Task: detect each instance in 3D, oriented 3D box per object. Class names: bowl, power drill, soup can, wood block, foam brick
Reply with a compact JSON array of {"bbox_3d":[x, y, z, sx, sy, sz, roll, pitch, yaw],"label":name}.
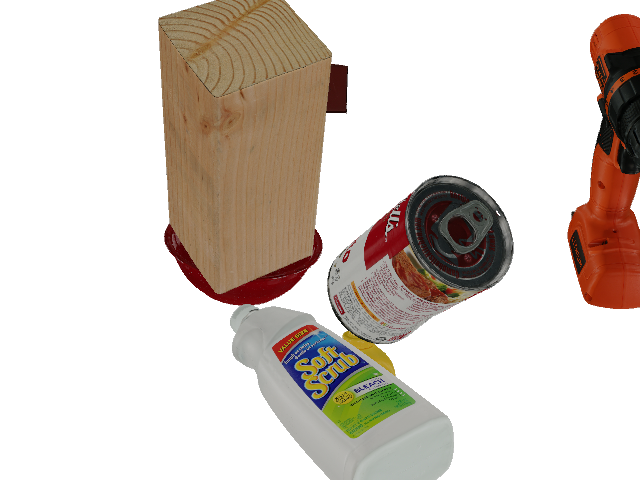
[{"bbox_3d":[-0.080,0.020,1.099,0.162,0.055,0.162,5,30,-3],"label":"bowl"},{"bbox_3d":[0.221,-0.045,0.760,0.057,0.188,0.184,2,36,4],"label":"power drill"},{"bbox_3d":[0.055,0.014,0.618,0.068,0.068,0.102,0,-22,-27],"label":"soup can"},{"bbox_3d":[-0.058,-0.068,0.785,0.090,0.090,0.206,-22,-35,-22],"label":"wood block"},{"bbox_3d":[-0.015,-0.164,1.145,0.078,0.051,0.053,-1,12,-18],"label":"foam brick"}]

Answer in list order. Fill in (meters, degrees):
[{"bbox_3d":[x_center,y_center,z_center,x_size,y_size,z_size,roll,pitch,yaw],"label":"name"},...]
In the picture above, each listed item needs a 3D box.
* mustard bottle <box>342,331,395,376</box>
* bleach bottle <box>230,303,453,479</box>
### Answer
[{"bbox_3d":[0.050,0.193,1.392,0.096,0.192,0.058,-2,15,-3],"label":"mustard bottle"},{"bbox_3d":[-0.006,0.122,0.886,0.102,0.068,0.251,-23,35,-28],"label":"bleach bottle"}]
